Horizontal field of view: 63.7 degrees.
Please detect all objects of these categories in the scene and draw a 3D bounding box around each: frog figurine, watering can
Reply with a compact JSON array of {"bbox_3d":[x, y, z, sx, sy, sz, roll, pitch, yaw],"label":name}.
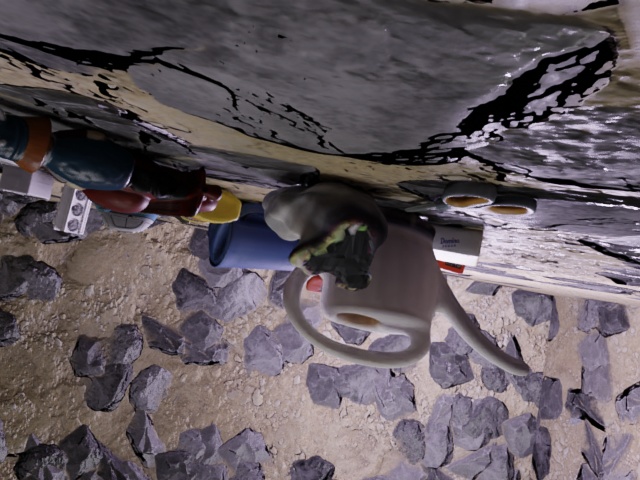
[{"bbox_3d":[0.002,-0.031,0.621,0.137,0.120,0.163,4,-145,-28],"label":"frog figurine"},{"bbox_3d":[0.125,0.071,0.727,0.347,0.228,0.102,11,157,-6],"label":"watering can"}]
